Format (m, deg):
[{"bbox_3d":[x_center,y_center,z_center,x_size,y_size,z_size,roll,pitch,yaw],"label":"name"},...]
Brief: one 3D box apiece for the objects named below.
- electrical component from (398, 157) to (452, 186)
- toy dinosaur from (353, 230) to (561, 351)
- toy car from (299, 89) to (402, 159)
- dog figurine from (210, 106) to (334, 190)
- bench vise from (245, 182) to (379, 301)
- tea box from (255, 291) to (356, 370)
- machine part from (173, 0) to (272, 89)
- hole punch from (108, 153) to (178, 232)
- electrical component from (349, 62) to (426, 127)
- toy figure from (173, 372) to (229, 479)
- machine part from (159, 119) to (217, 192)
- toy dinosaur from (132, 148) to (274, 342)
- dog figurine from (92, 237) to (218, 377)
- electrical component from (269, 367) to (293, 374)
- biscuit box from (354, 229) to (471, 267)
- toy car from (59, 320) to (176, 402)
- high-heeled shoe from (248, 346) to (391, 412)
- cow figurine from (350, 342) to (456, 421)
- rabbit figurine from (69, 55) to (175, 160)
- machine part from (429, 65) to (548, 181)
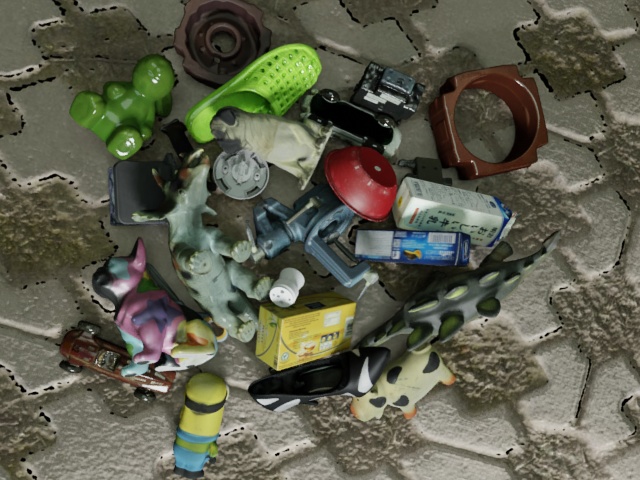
[{"bbox_3d":[0.204,-0.118,1.047,0.102,0.045,0.078,-1,62,-12],"label":"electrical component"},{"bbox_3d":[0.217,0.117,0.963,0.471,0.198,0.105,-36,83,23],"label":"toy dinosaur"},{"bbox_3d":[0.058,-0.219,1.018,0.202,0.056,0.073,23,79,-5],"label":"toy car"},{"bbox_3d":[-0.085,-0.187,0.953,0.191,0.172,0.121,26,102,0],"label":"dog figurine"},{"bbox_3d":[-0.003,0.003,0.948,0.224,0.128,0.241,-33,67,-31],"label":"bench vise"},{"bbox_3d":[-0.023,0.154,0.937,0.169,0.068,0.098,-4,107,-40],"label":"tea box"},{"bbox_3d":[-0.177,-0.360,0.984,0.179,0.056,0.179,0,89,-10],"label":"machine part"},{"bbox_3d":[-0.313,-0.079,0.945,0.116,0.092,0.142,-2,87,-36],"label":"hole punch"},{"bbox_3d":[0.125,-0.269,0.992,0.115,0.134,0.058,20,83,-9],"label":"electrical component"},{"bbox_3d":[-0.208,0.321,0.936,0.082,0.089,0.180,16,83,-15],"label":"toy figure"},{"bbox_3d":[-0.233,-0.148,0.962,0.039,0.084,0.139,-32,85,15],"label":"machine part"},{"bbox_3d":[-0.188,0.049,0.916,0.131,0.192,0.404,-37,135,-26],"label":"toy dinosaur"},{"bbox_3d":[-0.280,0.108,0.912,0.191,0.108,0.219,-2,66,-32],"label":"dog figurine"},{"bbox_3d":[-0.065,0.252,0.997,0.094,0.021,0.063,-31,93,-8],"label":"electrical component"},{"bbox_3d":[0.164,0.013,0.965,0.203,0.062,0.059,3,86,33],"label":"biscuit box"},{"bbox_3d":[-0.353,0.213,0.936,0.202,0.053,0.089,26,81,-7],"label":"toy car"},{"bbox_3d":[-0.007,0.224,0.908,0.145,0.086,0.248,25,127,-28],"label":"high-heeled shoe"},{"bbox_3d":[0.140,0.261,0.990,0.195,0.086,0.127,-36,112,-7],"label":"cow figurine"},{"bbox_3d":[-0.301,-0.234,0.909,0.170,0.159,0.121,-44,97,10],"label":"rabbit figurine"},{"bbox_3d":[0.326,-0.226,1.049,0.201,0.087,0.201,-13,90,-8],"label":"machine part"}]
